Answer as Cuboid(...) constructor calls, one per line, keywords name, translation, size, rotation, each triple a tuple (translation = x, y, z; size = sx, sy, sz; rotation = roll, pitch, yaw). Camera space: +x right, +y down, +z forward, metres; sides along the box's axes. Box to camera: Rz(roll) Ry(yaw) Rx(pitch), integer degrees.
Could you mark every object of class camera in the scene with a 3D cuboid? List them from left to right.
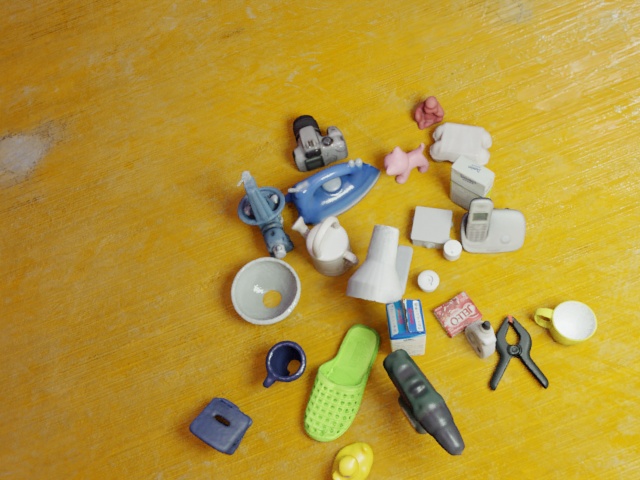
Cuboid(name="camera", translation=(-0.012, -0.270, 1.504), size=(0.143, 0.101, 0.136), rotation=(-18, 66, 1))

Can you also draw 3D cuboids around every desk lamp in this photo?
Cuboid(name="desk lamp", translation=(0.137, 0.066, 1.282), size=(0.117, 0.214, 0.203), rotation=(10, 70, 13))

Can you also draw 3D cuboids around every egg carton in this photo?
Cuboid(name="egg carton", translation=(0.357, -0.240, 1.454), size=(0.150, 0.069, 0.107), rotation=(10, 69, 12))

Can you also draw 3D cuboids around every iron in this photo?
Cuboid(name="iron", translation=(0.034, -0.144, 1.423), size=(0.258, 0.141, 0.118), rotation=(-29, 66, -4))

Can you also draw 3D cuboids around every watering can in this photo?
Cuboid(name="watering can", translation=(0.011, 0.007, 1.336), size=(0.172, 0.194, 0.101), rotation=(9, 69, 12))

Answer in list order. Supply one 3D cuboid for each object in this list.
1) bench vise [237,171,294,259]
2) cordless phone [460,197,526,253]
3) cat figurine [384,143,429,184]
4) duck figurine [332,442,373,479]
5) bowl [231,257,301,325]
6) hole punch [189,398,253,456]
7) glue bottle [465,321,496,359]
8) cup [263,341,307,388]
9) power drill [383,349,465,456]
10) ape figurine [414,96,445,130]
Cuboid(name="bench vise", translation=(-0.123, -0.066, 1.372), size=(0.121, 0.220, 0.207), rotation=(-40, 68, -8))
Cuboid(name="cordless phone", translation=(0.397, -0.042, 1.303), size=(0.147, 0.185, 0.094), rotation=(-4, 67, 7))
Cuboid(name="cat figurine", translation=(0.210, -0.200, 1.433), size=(0.128, 0.118, 0.067), rotation=(-31, 66, -5))
Cuboid(name="duck figurine", translation=(0.065, 0.469, 1.196), size=(0.105, 0.086, 0.077), rotation=(-44, 68, -10))
Cuboid(name="bowl", translation=(-0.124, 0.130, 1.370), size=(0.167, 0.075, 0.167), rotation=(-3, 67, 7))
Cuboid(name="hole punch", translation=(-0.218, 0.406, 1.261), size=(0.108, 0.091, 0.101), rotation=(27, 74, 18))
Cuboid(name="glue bottle", translation=(0.346, 0.200, 1.218), size=(0.037, 0.173, 0.078), rotation=(-28, 66, -3))
Cuboid(name="cup", translation=(-0.077, 0.291, 1.286), size=(0.091, 0.095, 0.118), rotation=(37, 77, 20))
Cuboid(name="power drill", translation=(0.211, 0.335, 1.162), size=(0.075, 0.209, 0.229), rotation=(-33, 67, -5))
Cuboid(name="ape figurine", translation=(0.287, -0.340, 1.494), size=(0.077, 0.092, 0.076), rotation=(16, 71, 15))
